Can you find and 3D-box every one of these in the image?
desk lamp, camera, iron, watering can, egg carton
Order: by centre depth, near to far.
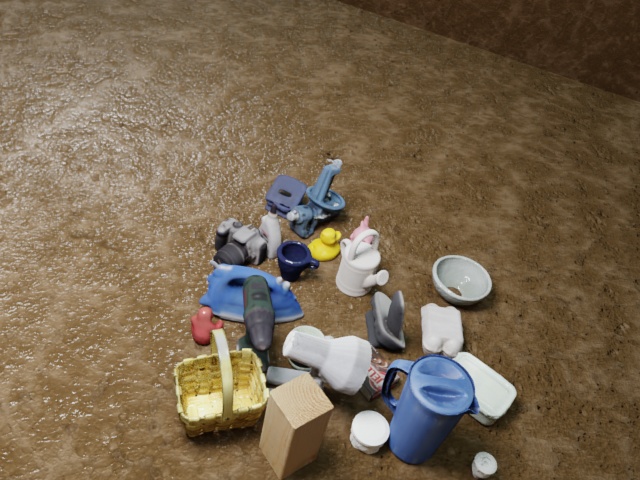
[{"bbox_3d":[-0.009,0.279,1.217,0.203,0.213,0.118,10,43,-4],"label":"desk lamp"},{"bbox_3d":[-0.157,0.120,1.401,0.258,0.141,0.118,10,43,-3],"label":"iron"},{"bbox_3d":[0.308,0.230,1.454,0.107,0.069,0.150,10,43,-3],"label":"egg carton"},{"bbox_3d":[0.113,0.054,1.499,0.172,0.194,0.101,31,46,18],"label":"watering can"},{"bbox_3d":[-0.230,0.016,1.522,0.143,0.101,0.137,31,45,18],"label":"camera"}]

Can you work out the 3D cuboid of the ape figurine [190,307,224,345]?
[{"bbox_3d":[-0.266,0.192,1.333,0.077,0.092,0.076,25,44,12],"label":"ape figurine"}]

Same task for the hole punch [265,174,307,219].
[{"bbox_3d":[-0.101,-0.129,1.715,0.108,0.091,0.101,23,44,10],"label":"hole punch"}]

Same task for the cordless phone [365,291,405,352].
[{"bbox_3d":[0.176,0.169,1.400,0.094,0.185,0.147,1,44,-12],"label":"cordless phone"}]

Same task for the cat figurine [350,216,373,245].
[{"bbox_3d":[0.122,-0.014,1.630,0.067,0.118,0.128,16,43,4],"label":"cat figurine"}]

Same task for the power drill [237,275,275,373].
[{"bbox_3d":[-0.140,0.201,1.270,0.076,0.208,0.229,1,44,-13],"label":"power drill"}]

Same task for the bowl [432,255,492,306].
[{"bbox_3d":[0.382,0.124,1.581,0.167,0.075,0.167,7,43,-7],"label":"bowl"}]

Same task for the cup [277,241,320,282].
[{"bbox_3d":[-0.061,0.068,1.515,0.117,0.095,0.092,20,43,7],"label":"cup"}]

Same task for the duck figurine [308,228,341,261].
[{"bbox_3d":[0.015,0.006,1.605,0.105,0.086,0.077,-16,50,-28],"label":"duck figurine"}]

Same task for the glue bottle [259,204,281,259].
[{"bbox_3d":[-0.133,-0.032,1.543,0.037,0.173,0.078,-29,57,-36],"label":"glue bottle"}]

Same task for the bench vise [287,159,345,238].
[{"bbox_3d":[0.003,-0.115,1.631,0.121,0.220,0.208,26,44,14],"label":"bench vise"}]
